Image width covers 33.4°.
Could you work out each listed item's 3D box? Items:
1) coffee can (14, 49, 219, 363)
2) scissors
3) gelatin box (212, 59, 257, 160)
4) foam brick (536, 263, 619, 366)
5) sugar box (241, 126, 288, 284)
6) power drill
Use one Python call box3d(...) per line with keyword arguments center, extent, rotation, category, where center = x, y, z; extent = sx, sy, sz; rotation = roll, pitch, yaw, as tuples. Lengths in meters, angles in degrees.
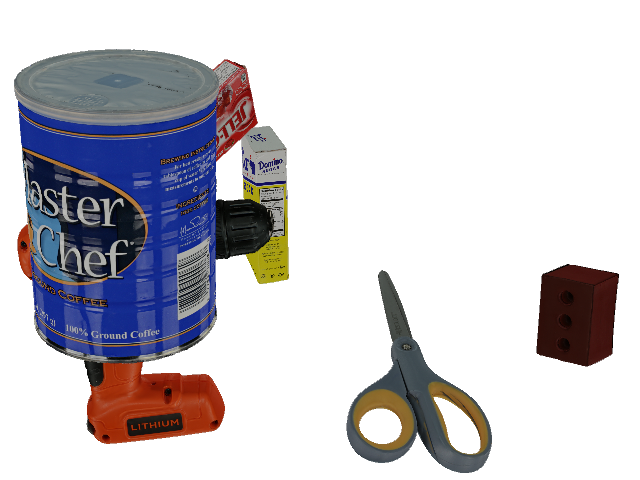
box3d(center=(-0.106, -0.020, 0.572), extent=(0.103, 0.140, 0.103), rotation=(2, 26, -1), category="coffee can")
box3d(center=(0.041, 0.082, 0.700), extent=(0.096, 0.016, 0.202), rotation=(-8, 34, -21), category="scissors")
box3d(center=(-0.100, -0.114, 0.995), extent=(0.030, 0.089, 0.073), rotation=(30, -30, 27), category="gelatin box")
box3d(center=(0.229, 0.066, 0.953), extent=(0.053, 0.078, 0.051), rotation=(12, 18, 38), category="foam brick")
box3d(center=(-0.070, -0.045, 1.328), extent=(0.048, 0.176, 0.093), rotation=(-9, 25, -12), category="sugar box")
box3d(center=(-0.120, 0.058, 0.803), extent=(0.184, 0.188, 0.057), rotation=(-6, 25, -1), category="power drill")
